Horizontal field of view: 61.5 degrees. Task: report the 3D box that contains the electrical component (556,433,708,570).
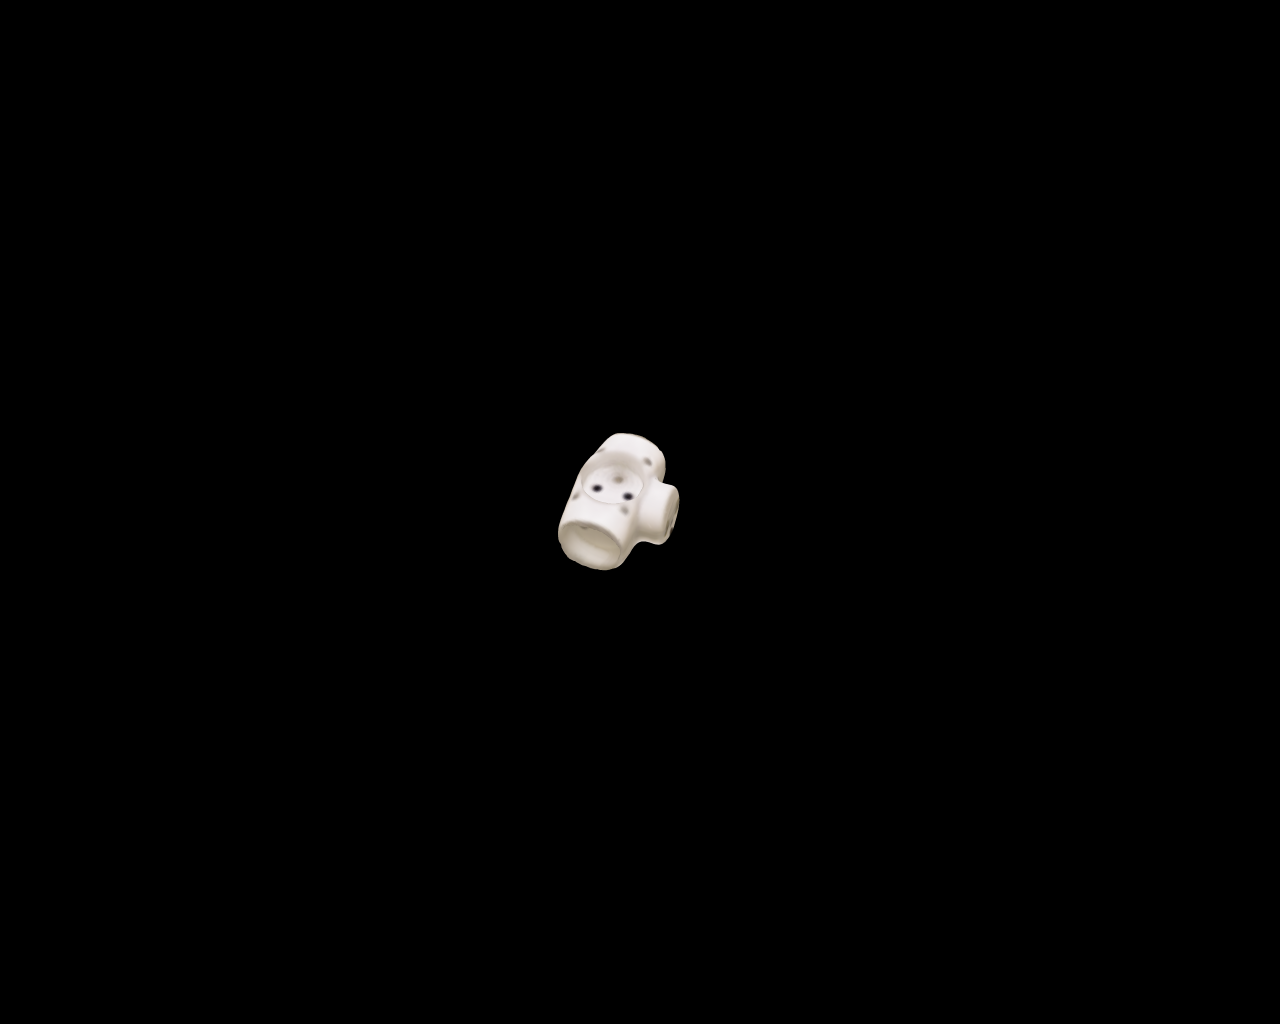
[{"bbox_3d":[0.001,-0.003,0.650,0.079,0.077,0.044,16,-39,13],"label":"electrical component"}]
